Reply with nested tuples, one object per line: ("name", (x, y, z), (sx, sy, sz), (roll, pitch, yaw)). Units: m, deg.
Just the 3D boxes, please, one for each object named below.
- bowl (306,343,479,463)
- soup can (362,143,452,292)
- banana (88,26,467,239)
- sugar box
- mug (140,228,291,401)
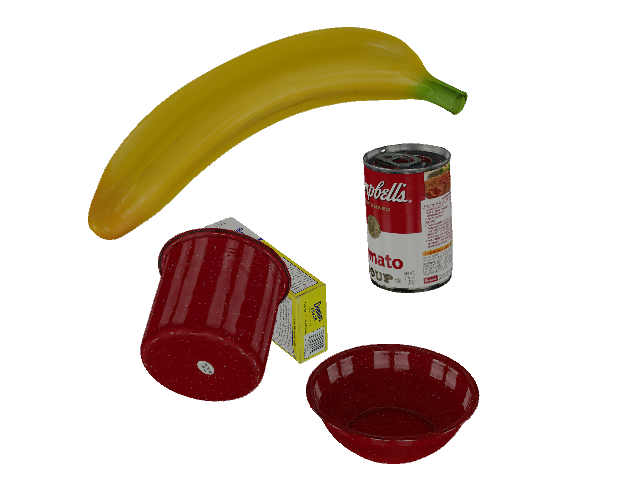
("bowl", (0.067, 0.161, 1.007), (0.162, 0.055, 0.162), (-1, 26, 0))
("soup can", (0.069, -0.018, 0.838), (0.068, 0.102, 0.068), (-3, 22, 1))
("banana", (-0.028, -0.063, 0.518), (0.197, 0.070, 0.037), (-23, -38, -15))
("sugar box", (-0.061, 0.052, 1.178), (0.048, 0.093, 0.176), (-22, 39, -29))
("mug", (-0.080, 0.057, 0.714), (0.093, 0.081, 0.117), (37, -48, -28))
